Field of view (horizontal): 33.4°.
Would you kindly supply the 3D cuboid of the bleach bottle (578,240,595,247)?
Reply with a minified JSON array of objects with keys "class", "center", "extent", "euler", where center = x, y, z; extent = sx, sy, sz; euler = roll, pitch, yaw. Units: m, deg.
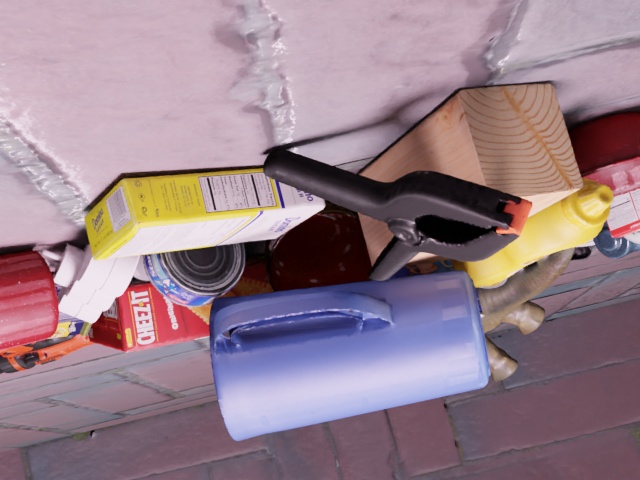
[{"class":"bleach bottle","center":[0.298,-0.012,1.353],"extent":[0.250,0.068,0.103],"euler":[-9,176,-40]}]

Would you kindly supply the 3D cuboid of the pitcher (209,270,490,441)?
[{"class":"pitcher","center":[0.024,0.094,0.961],"extent":[0.243,0.145,0.149],"euler":[-10,-167,6]}]

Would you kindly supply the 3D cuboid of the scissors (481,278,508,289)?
[{"class":"scissors","center":[0.120,0.019,1.166],"extent":[0.202,0.096,0.016],"euler":[-10,-152,35]}]

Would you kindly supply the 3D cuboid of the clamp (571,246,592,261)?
[{"class":"clamp","center":[0.275,0.022,1.438],"extent":[0.120,0.039,0.172],"euler":[-10,-168,-42]}]

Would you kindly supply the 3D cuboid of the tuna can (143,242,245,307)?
[{"class":"tuna can","center":[-0.109,0.014,0.936],"extent":[0.085,0.086,0.034],"euler":[-6,164,-33]}]

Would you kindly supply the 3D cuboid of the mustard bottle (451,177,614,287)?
[{"class":"mustard bottle","center":[0.197,-0.012,0.945],"extent":[0.096,0.058,0.192],"euler":[-29,177,-25]}]

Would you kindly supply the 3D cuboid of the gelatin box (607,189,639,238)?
[{"class":"gelatin box","center":[0.326,-0.055,1.105],"extent":[0.030,0.089,0.073],"euler":[-7,167,-41]}]

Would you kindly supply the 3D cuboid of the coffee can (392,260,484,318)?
[{"class":"coffee can","center":[0.099,0.022,1.082],"extent":[0.103,0.140,0.103],"euler":[-13,168,-3]}]

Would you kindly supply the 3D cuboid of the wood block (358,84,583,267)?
[{"class":"wood block","center":[0.114,-0.047,0.896],"extent":[0.090,0.091,0.206],"euler":[-8,167,-25]}]

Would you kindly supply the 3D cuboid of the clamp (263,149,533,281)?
[{"class":"clamp","center":[0.062,-0.022,0.811],"extent":[0.164,0.036,0.210],"euler":[40,154,-30]}]

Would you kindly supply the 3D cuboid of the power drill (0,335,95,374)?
[{"class":"power drill","center":[-0.366,0.118,1.212],"extent":[0.184,0.057,0.187],"euler":[-21,170,13]}]

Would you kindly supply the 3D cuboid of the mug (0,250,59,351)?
[{"class":"mug","center":[-0.286,0.052,0.940],"extent":[0.081,0.093,0.117],"euler":[-12,-160,-32]}]

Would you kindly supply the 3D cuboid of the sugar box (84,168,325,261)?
[{"class":"sugar box","center":[-0.094,-0.024,0.880],"extent":[0.175,0.048,0.094],"euler":[-10,168,-35]}]

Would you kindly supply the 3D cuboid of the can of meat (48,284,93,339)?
[{"class":"can of meat","center":[-0.279,0.070,1.081],"extent":[0.083,0.057,0.102],"euler":[-8,167,-19]}]

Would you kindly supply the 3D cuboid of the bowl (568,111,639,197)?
[{"class":"bowl","center":[0.273,-0.080,1.012],"extent":[0.162,0.055,0.162],"euler":[-13,169,-3]}]

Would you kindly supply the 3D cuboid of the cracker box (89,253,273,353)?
[{"class":"cracker box","center":[-0.125,0.061,1.115],"extent":[0.213,0.072,0.164],"euler":[-9,-178,-24]}]
